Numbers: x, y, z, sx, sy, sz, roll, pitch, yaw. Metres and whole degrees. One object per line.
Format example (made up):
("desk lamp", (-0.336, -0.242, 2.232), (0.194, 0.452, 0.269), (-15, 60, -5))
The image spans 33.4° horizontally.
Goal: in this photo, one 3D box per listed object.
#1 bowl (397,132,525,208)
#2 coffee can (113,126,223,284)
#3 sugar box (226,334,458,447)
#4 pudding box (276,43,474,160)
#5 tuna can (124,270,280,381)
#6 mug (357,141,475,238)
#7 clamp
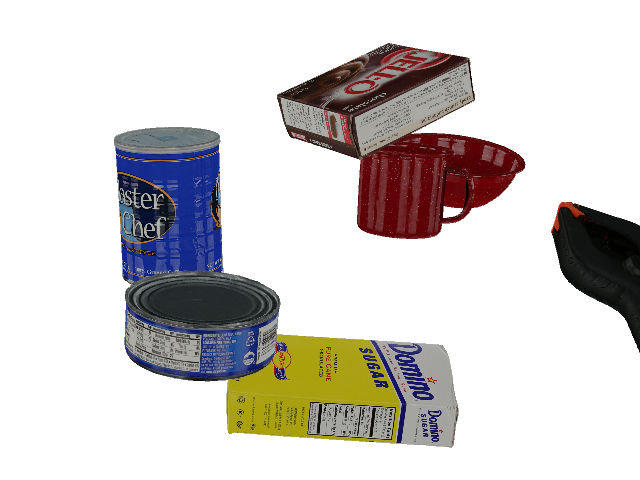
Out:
("bowl", (0.161, -0.080, 1.281), (0.162, 0.055, 0.162), (6, 23, -3))
("coffee can", (-0.149, -0.034, 1.055), (0.103, 0.140, 0.103), (0, 16, 0))
("sugar box", (0.016, 0.116, 0.844), (0.176, 0.048, 0.093), (1, 27, -1))
("pudding box", (0.040, -0.103, 0.767), (0.113, 0.039, 0.090), (-31, 31, -26))
("tuna can", (-0.066, 0.046, 0.593), (0.086, 0.034, 0.086), (5, 17, -2))
("mug", (0.089, -0.047, 1.008), (0.117, 0.081, 0.093), (7, 12, 17))
("clamp", (0.230, 0.030, 0.726), (0.120, 0.039, 0.172), (-6, 44, -28))
